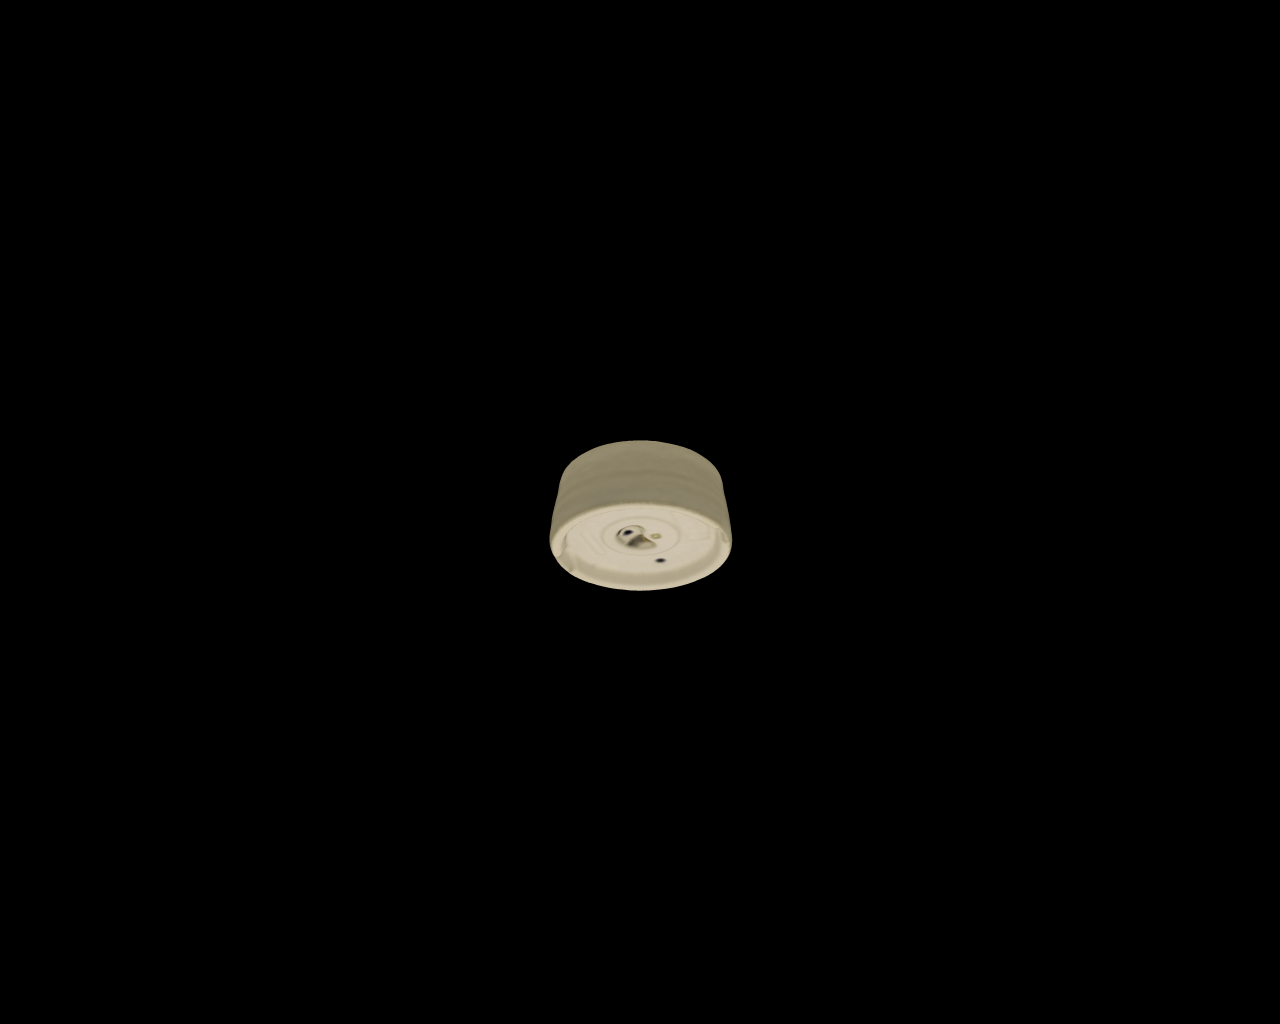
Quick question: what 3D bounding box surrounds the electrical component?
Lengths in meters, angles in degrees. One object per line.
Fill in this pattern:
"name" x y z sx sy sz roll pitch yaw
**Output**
"electrical component" 0.001 -0.003 0.650 0.108 0.060 0.108 0 -31 0
